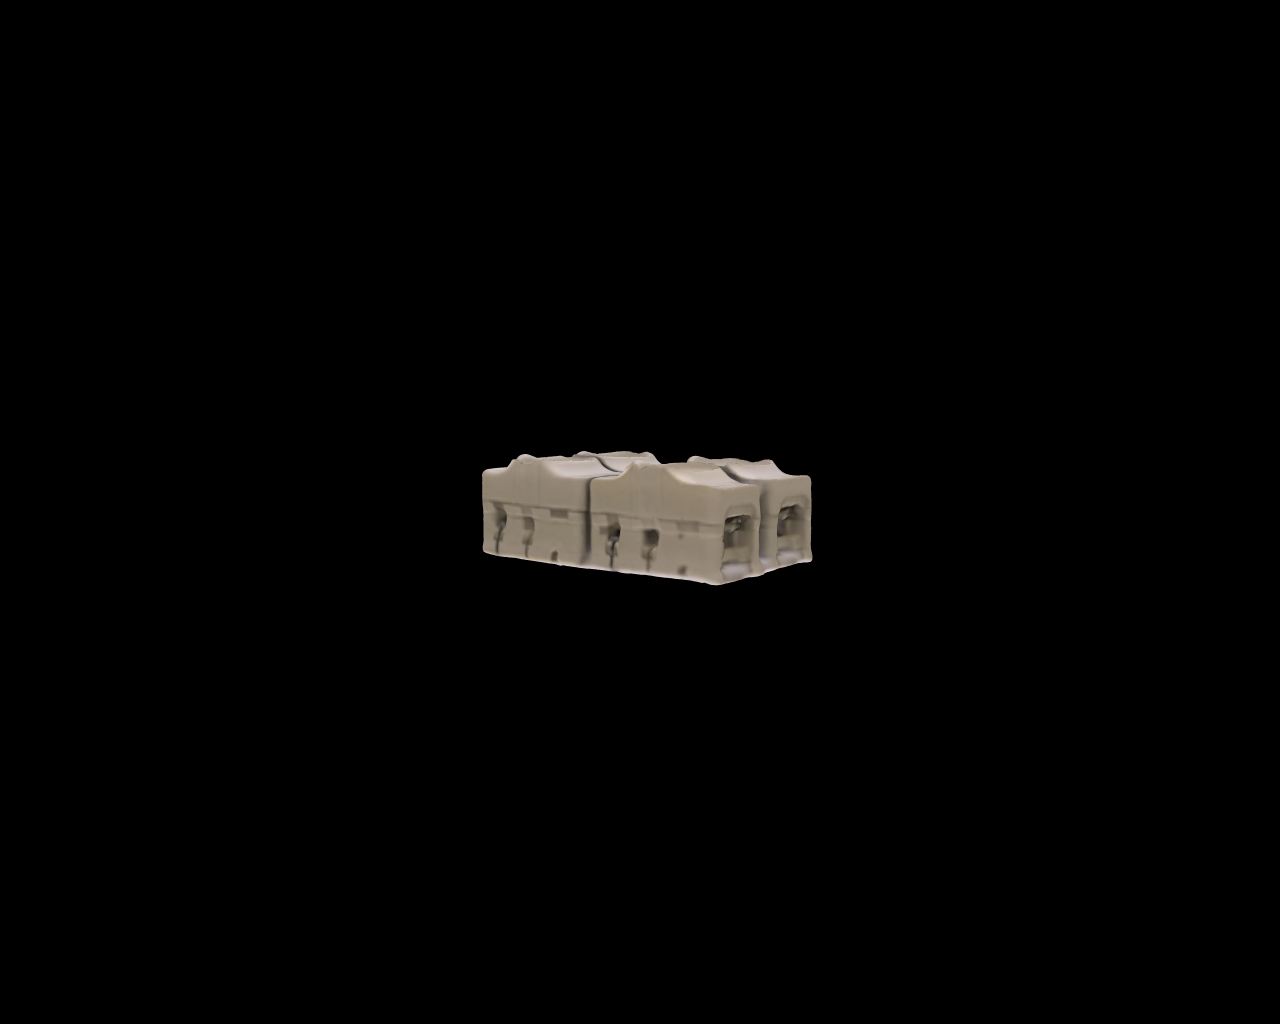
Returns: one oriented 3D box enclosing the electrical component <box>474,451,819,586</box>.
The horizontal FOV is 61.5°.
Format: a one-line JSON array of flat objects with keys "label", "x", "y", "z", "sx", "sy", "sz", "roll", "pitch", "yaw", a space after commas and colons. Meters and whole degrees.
[{"label": "electrical component", "x": 0.001, "y": -0.003, "z": 0.650, "sx": 0.186, "sy": 0.060, "sz": 0.105, "roll": 5, "pitch": 8, "yaw": 40}]
